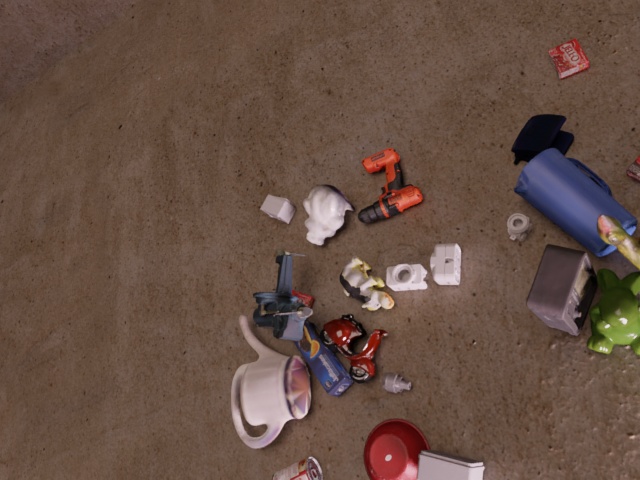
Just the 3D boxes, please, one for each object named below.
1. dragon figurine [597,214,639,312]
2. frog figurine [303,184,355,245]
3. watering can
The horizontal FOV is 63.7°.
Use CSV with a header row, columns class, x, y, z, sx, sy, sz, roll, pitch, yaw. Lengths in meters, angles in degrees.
class,x,y,z,sx,sy,sz,roll,pitch,yaw
dragon figurine,0.690,0.060,0.954,0.409,0.119,0.249,22,40,-7
frog figurine,0.004,-0.073,1.452,0.138,0.161,0.120,36,-14,18
watering can,-0.134,0.345,1.330,0.223,0.355,0.102,-16,-30,22
